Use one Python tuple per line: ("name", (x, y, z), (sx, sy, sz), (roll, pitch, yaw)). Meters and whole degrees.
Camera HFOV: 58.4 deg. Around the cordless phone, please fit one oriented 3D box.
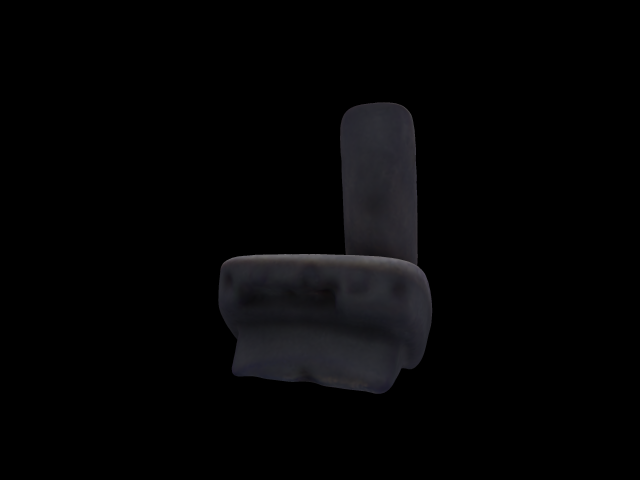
("cordless phone", (0.004, 0.001, 0.400), (0.147, 0.185, 0.094), (0, 2, 12))
